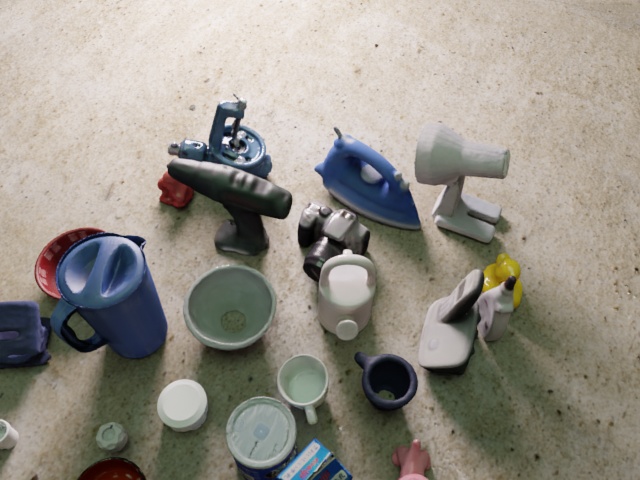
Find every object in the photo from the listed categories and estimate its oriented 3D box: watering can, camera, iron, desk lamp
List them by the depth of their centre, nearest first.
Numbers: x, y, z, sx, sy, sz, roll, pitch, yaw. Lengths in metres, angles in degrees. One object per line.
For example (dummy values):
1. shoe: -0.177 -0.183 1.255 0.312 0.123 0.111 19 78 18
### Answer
1. watering can: 0.050 0.091 1.004 0.101 0.194 0.172 -16 59 -12
2. camera: 0.010 0.004 1.116 0.143 0.101 0.137 26 60 14
3. desk lamp: 0.281 -0.121 1.139 0.203 0.213 0.118 21 59 12
4. iron: 0.114 -0.131 1.184 0.257 0.141 0.119 35 63 20

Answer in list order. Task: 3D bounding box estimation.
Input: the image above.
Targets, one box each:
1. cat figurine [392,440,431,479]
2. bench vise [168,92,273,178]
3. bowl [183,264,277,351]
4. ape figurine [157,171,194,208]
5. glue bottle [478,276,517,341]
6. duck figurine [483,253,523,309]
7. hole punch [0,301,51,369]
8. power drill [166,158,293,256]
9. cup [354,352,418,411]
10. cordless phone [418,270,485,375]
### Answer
1. cat figurine: 0.144 0.369 0.871 0.067 0.118 0.128 7 57 3
2. bench vise: -0.205 -0.195 1.169 0.207 0.220 0.121 -17 59 -12
3. bowl: -0.160 0.132 1.042 0.167 0.075 0.167 1 57 -1
4. ape figurine: -0.302 -0.113 1.188 0.076 0.092 0.077 -21 60 -15
5. glue bottle: 0.316 0.112 1.012 0.037 0.173 0.078 -6 57 -5
6. duck figurine: 0.354 0.075 1.089 0.077 0.086 0.104 -2 57 -3
7. hole punch: -0.534 0.166 0.998 0.108 0.091 0.101 -5 57 -5
8. power drill: -0.165 -0.061 1.089 0.229 0.208 0.075 10 57 5
9. cup: 0.102 0.243 0.966 0.117 0.095 0.092 36 63 20
10. cordless phone: 0.233 0.141 0.983 0.094 0.185 0.147 13 57 7
